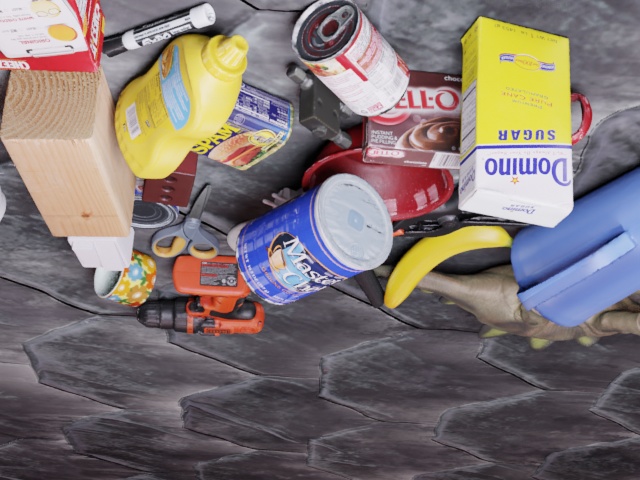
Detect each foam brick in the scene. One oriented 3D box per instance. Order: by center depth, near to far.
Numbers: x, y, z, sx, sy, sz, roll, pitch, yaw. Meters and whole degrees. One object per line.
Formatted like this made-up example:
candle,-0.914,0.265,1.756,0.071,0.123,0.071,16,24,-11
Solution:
foam brick,-0.163,-0.077,1.164,0.053,0.051,0.078,8,153,-10

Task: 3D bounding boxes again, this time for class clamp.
clamp,0.162,-0.030,1.248,0.172,0.039,0.120,-15,144,39
clamp,0.035,0.016,1.319,0.164,0.036,0.210,15,141,-15

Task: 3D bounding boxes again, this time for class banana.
banana,0.151,0.022,1.316,0.198,0.069,0.037,-25,174,28

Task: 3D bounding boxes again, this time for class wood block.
wood block,-0.255,-0.088,1.109,0.091,0.090,0.206,1,154,1

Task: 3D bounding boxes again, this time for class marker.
marker,-0.150,-0.189,0.971,0.121,0.020,0.020,-12,150,27

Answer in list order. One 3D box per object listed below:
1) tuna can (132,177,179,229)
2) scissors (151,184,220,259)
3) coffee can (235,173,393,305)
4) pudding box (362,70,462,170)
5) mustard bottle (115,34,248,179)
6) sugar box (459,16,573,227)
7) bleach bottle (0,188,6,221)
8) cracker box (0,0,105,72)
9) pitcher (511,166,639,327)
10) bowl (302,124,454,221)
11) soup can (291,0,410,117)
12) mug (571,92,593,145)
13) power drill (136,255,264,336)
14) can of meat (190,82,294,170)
tuna can,-0.207,-0.045,1.252,0.086,0.034,0.086,2,154,1
scissors,-0.144,-0.016,1.327,0.096,0.016,0.202,16,151,-29
coffee can,-0.007,0.001,1.125,0.102,0.103,0.141,22,149,-34
pudding box,0.097,-0.116,1.021,0.113,0.090,0.039,5,155,-8
mustard bottle,-0.124,-0.136,0.991,0.058,0.096,0.192,1,159,-37
sugar box,0.172,-0.105,0.938,0.093,0.176,0.048,10,153,-14
bleach bottle,-0.415,-0.068,1.194,0.102,0.068,0.251,4,156,-3
cracker box,-0.274,-0.224,0.855,0.164,0.072,0.214,3,155,2
pitcher,0.332,0.000,1.183,0.144,0.149,0.243,22,145,-24
bowl,0.062,-0.078,1.138,0.162,0.055,0.162,2,154,1
soup can,0.029,-0.163,0.956,0.069,0.068,0.102,-13,150,28
mug,0.209,-0.106,1.039,0.117,0.081,0.093,-14,149,31
power drill,-0.165,0.081,1.482,0.184,0.057,0.188,1,157,-6
can of meat,-0.088,-0.117,1.073,0.083,0.057,0.102,19,150,-36
